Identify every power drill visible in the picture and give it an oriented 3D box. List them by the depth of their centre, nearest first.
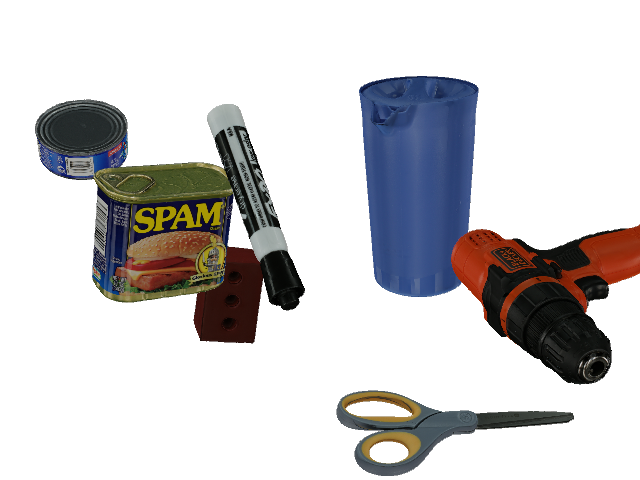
[{"bbox_3d":[0.208,0.031,0.760,0.187,0.057,0.184,-10,28,-15],"label":"power drill"}]

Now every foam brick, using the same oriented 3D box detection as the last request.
[{"bbox_3d":[-0.085,0.049,0.982,0.053,0.078,0.051,4,14,-14],"label":"foam brick"}]

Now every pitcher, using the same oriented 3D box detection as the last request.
[{"bbox_3d":[0.120,-0.067,1.240,0.149,0.243,0.145,-6,22,-8],"label":"pitcher"}]

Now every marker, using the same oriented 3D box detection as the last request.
[{"bbox_3d":[-0.034,-0.018,0.553,0.020,0.121,0.020,-17,-26,-9],"label":"marker"}]

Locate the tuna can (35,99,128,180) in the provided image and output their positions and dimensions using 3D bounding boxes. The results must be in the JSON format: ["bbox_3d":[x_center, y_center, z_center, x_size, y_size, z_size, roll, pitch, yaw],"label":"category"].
[{"bbox_3d":[-0.226,-0.096,1.013,0.086,0.034,0.086,3,43,-3],"label":"tuna can"}]

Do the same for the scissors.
[{"bbox_3d":[0.112,0.163,0.882,0.202,0.016,0.096,8,37,3],"label":"scissors"}]

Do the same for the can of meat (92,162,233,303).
[{"bbox_3d":[-0.115,-0.006,0.778,0.101,0.084,0.058,-6,27,-32],"label":"can of meat"}]
